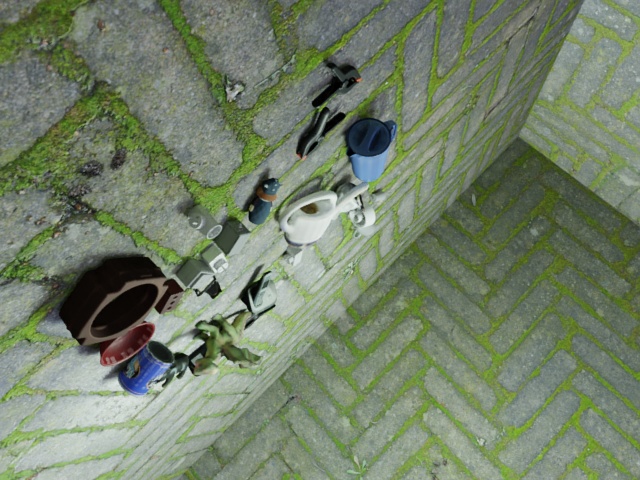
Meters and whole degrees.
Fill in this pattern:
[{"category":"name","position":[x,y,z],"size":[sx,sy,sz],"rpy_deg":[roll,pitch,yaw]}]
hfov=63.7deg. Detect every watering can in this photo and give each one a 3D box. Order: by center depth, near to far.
[{"category":"watering can","position":[0.005,-0.086,1.718],"size":[0.350,0.105,0.219],"rpy_deg":[-18,149,-33]}]

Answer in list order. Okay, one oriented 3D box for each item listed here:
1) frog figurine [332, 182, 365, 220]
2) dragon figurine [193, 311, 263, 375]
[{"category":"frog figurine","position":[0.070,-0.137,1.853],"size":[0.159,0.123,0.137],"rpy_deg":[-12,176,11]},{"category":"dragon figurine","position":[-0.306,0.372,1.828],"size":[0.413,0.245,0.120],"rpy_deg":[-15,140,-55]}]
